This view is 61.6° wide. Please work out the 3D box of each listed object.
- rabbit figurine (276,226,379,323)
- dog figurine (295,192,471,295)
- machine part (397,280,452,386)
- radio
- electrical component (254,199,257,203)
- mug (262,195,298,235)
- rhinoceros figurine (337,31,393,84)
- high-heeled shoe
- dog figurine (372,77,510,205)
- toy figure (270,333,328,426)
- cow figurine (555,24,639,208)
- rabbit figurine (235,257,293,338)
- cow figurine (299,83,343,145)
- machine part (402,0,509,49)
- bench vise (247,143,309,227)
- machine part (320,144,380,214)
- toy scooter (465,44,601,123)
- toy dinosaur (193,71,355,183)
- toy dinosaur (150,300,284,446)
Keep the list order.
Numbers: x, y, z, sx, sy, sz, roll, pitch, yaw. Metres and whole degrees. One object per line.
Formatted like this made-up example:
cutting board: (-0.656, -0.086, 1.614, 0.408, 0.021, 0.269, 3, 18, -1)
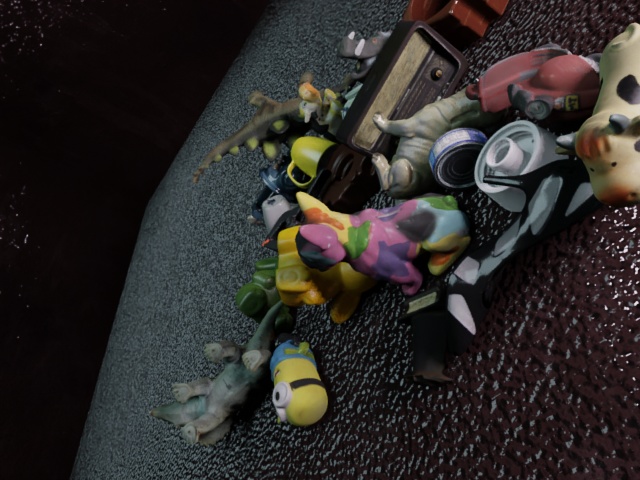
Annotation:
rabbit figurine: (0.021, 0.063, 0.873, 0.122, 0.173, 0.162, -96, -6, -49)
dog figurine: (0.073, -0.014, 0.744, 0.191, 0.219, 0.108, -47, 34, 35)
machine part: (0.138, 0.125, 0.704, 0.084, 0.039, 0.139, -31, 39, 38)
radio: (0.139, -0.239, 0.916, 0.229, 0.131, 0.073, -59, 26, 11)
electrical component: (-0.138, -0.095, 1.422, 0.078, 0.045, 0.102, -65, 25, 3)
mug: (-0.072, -0.045, 1.164, 0.110, 0.107, 0.081, -22, 32, 7)
rhinoceros figurine: (0.122, -0.312, 0.960, 0.073, 0.190, 0.112, -110, 32, -52)
high-heeled shoe: (0.232, 0.030, 0.605, 0.145, 0.086, 0.248, 15, 100, 34)
dog figurine: (0.186, -0.136, 0.795, 0.191, 0.121, 0.172, -6, 95, 42)
toy figure: (-0.038, 0.228, 0.899, 0.089, 0.082, 0.180, -14, 26, 2)
cow figurine: (0.297, -0.120, 0.510, 0.085, 0.127, 0.195, -19, 49, 61)
rabbit figurine: (-0.081, 0.092, 1.106, 0.170, 0.121, 0.159, -46, 18, -2)
cow figurine: (0.010, -0.264, 1.147, 0.098, 0.167, 0.068, -47, 36, 30)
machine part: (0.247, -0.437, 0.941, 0.201, 0.087, 0.201, 6, 74, 64)
bench vise: (-0.099, -0.141, 1.309, 0.240, 0.128, 0.224, -50, 26, 20)
machine part: (0.063, -0.135, 1.060, 0.179, 0.056, 0.179, -46, 30, 37)
toy scooter: (0.258, -0.186, 0.653, 0.135, 0.075, 0.184, -17, 31, 2)
toy dinosaur: (-0.101, -0.273, 1.254, 0.471, 0.104, 0.199, -31, 43, -8)
toy dinosaur: (-0.164, 0.269, 1.052, 0.405, 0.192, 0.131, -42, 73, 9)
